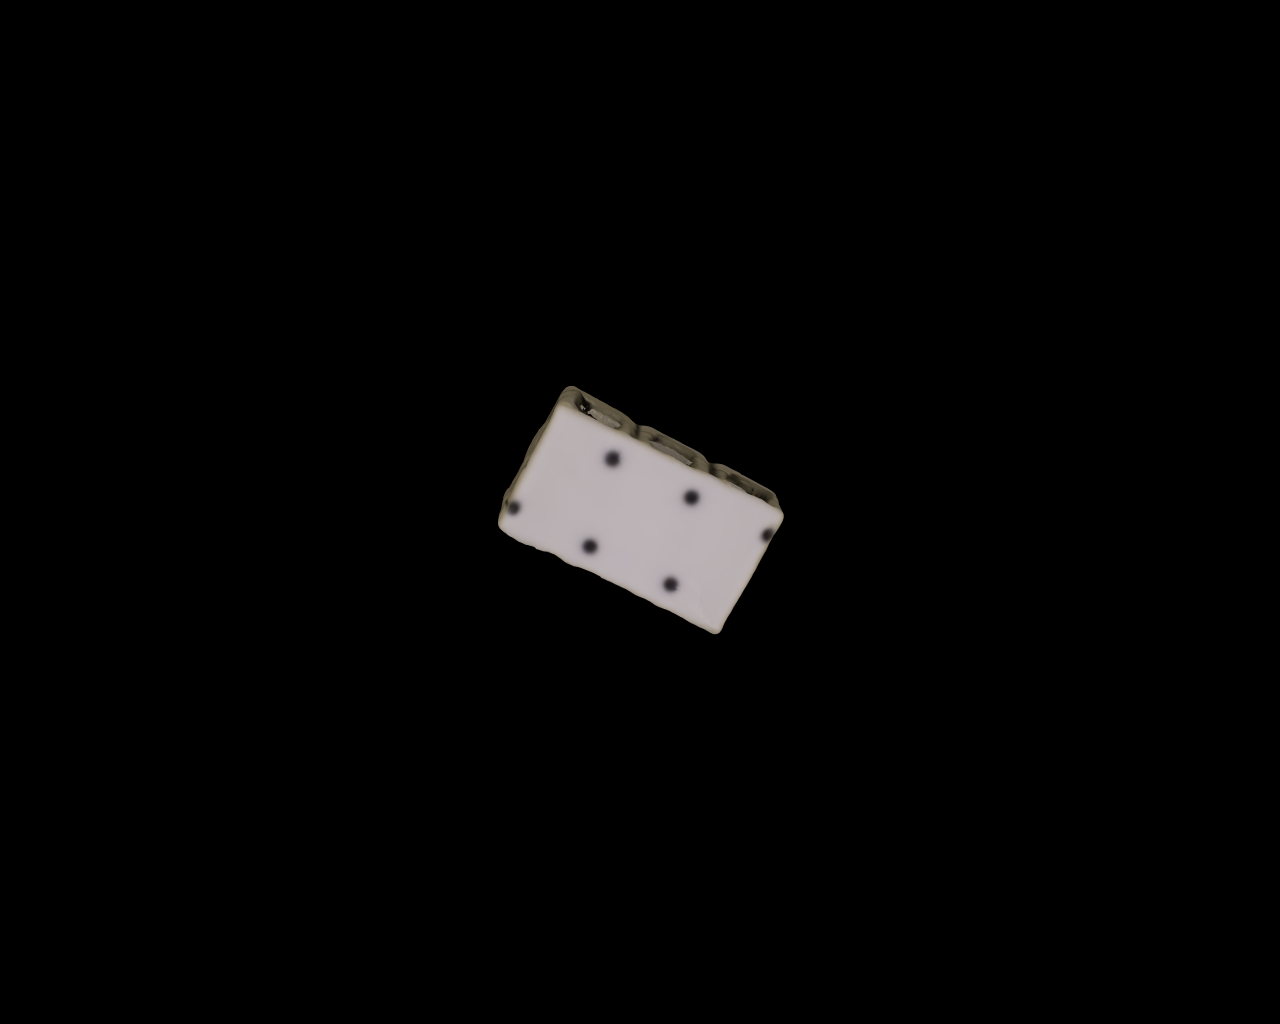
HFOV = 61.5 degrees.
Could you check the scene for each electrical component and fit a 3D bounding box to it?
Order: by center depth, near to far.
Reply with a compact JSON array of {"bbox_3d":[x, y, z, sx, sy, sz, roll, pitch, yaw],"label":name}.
[{"bbox_3d":[0.001,-0.003,0.650,0.150,0.089,0.062,27,14,-7],"label":"electrical component"}]
